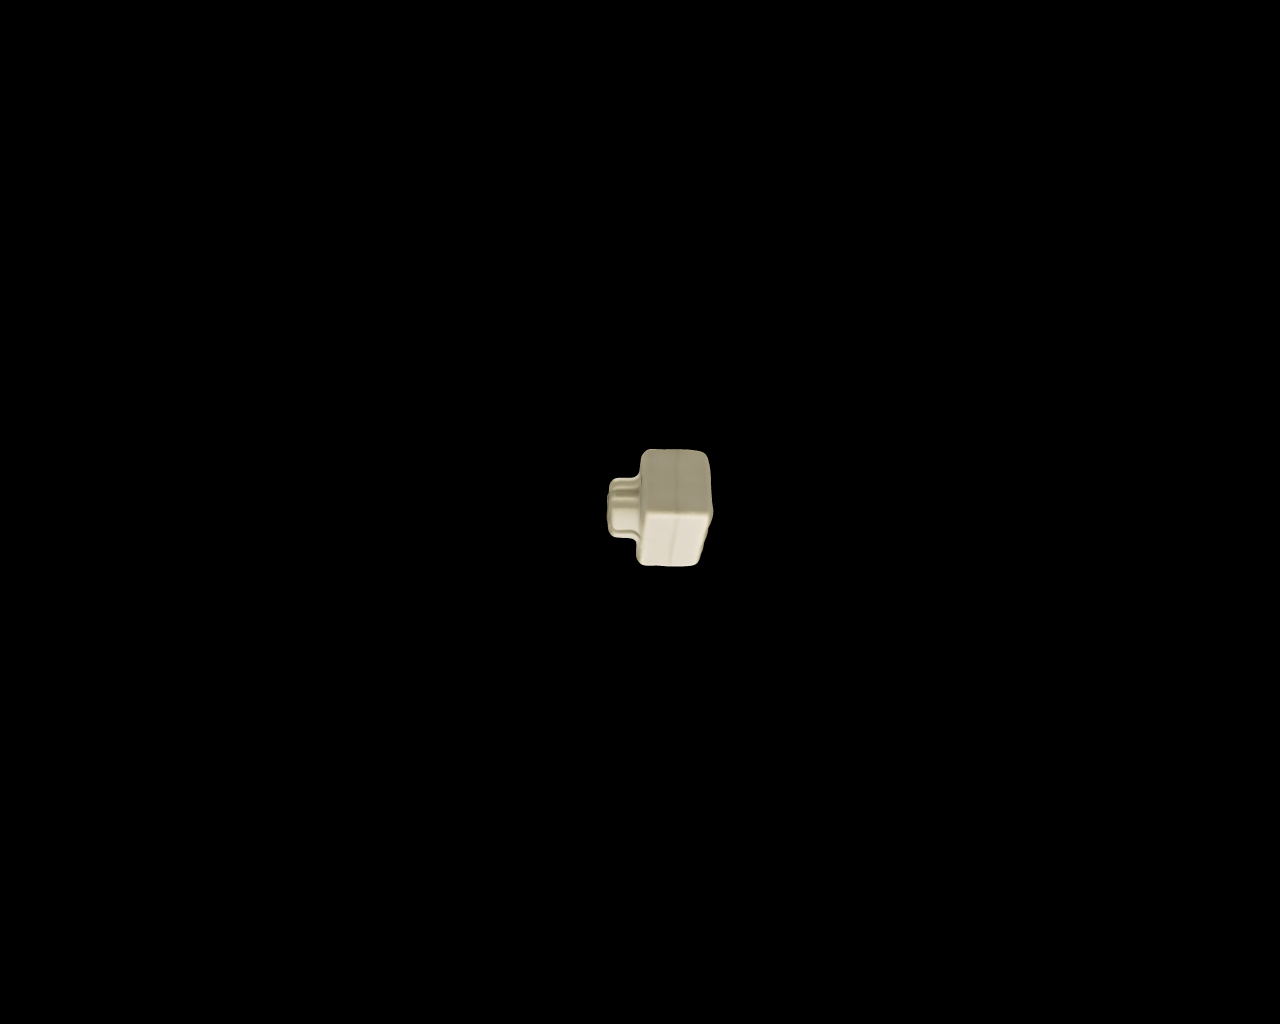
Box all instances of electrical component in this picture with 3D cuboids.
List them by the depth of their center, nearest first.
[{"bbox_3d":[0.001,-0.003,0.650,0.077,0.047,0.065,2,-31,-3],"label":"electrical component"}]
